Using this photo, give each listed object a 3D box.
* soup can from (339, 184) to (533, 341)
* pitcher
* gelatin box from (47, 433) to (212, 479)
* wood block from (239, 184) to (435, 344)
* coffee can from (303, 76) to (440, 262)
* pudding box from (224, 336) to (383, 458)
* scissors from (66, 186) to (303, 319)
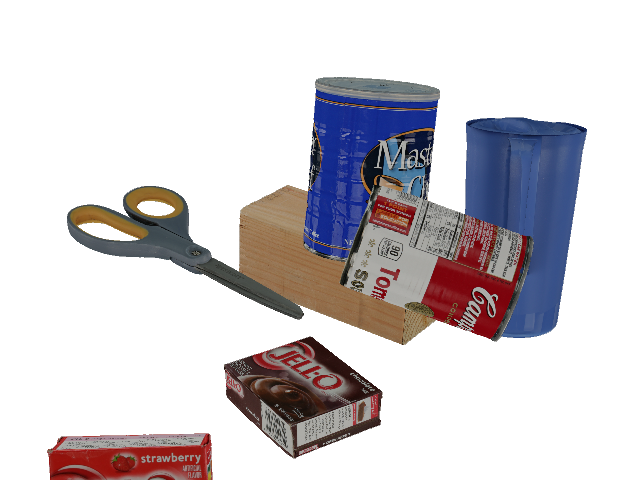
[{"bbox_3d":[0.070,0.013,0.652,0.102,0.068,0.068,20,1,3],"label":"soup can"},{"bbox_3d":[0.223,-0.015,1.209,0.149,0.243,0.145,-8,17,-33],"label":"pitcher"},{"bbox_3d":[-0.104,0.147,0.595,0.089,0.073,0.030,-2,6,1],"label":"gelatin box"},{"bbox_3d":[0.023,0.022,1.111,0.206,0.091,0.090,20,31,30],"label":"wood block"},{"bbox_3d":[0.041,-0.060,0.889,0.103,0.140,0.103,4,14,-1],"label":"coffee can"},{"bbox_3d":[-0.016,0.129,0.896,0.089,0.039,0.114,-17,31,-29],"label":"pudding box"},{"bbox_3d":[-0.084,0.002,0.755,0.202,0.016,0.096,16,34,19],"label":"scissors"}]
